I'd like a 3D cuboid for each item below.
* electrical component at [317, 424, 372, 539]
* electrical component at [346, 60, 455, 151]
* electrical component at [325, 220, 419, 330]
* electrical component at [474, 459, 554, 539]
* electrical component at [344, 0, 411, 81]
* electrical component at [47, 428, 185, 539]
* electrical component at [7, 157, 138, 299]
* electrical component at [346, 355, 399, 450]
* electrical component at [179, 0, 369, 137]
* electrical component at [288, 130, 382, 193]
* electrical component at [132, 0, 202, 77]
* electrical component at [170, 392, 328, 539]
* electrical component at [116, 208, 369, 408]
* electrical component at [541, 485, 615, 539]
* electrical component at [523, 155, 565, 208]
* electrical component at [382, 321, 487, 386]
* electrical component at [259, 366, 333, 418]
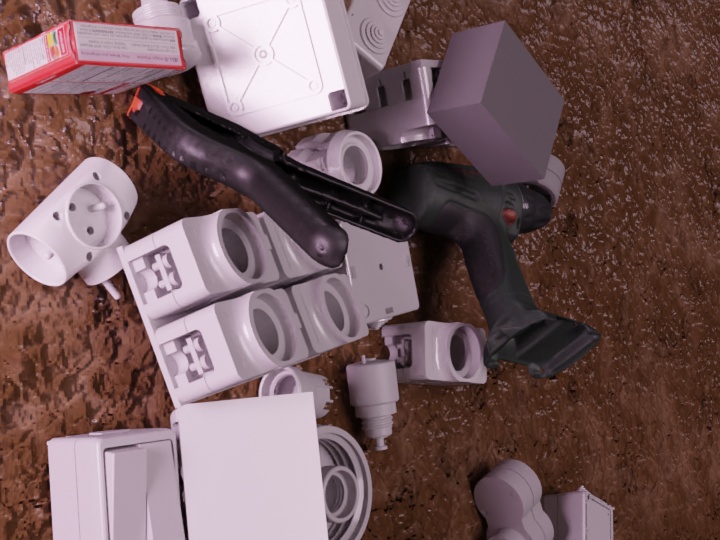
[{"bbox_3d":[-0.036,0.164,0.792,0.108,0.060,0.108,11,75,-48],"label":"electrical component"},{"bbox_3d":[0.067,-0.142,0.945,0.150,0.089,0.061,-11,92,-50],"label":"electrical component"},{"bbox_3d":[0.000,0.000,0.874,0.100,0.048,0.099,-13,93,-50],"label":"electrical component"},{"bbox_3d":[0.140,0.252,0.991,0.074,0.052,0.138,-30,106,-48],"label":"electrical component"},{"bbox_3d":[-0.012,-0.187,0.855,0.048,0.100,0.099,36,57,-25],"label":"electrical component"},{"bbox_3d":[-0.148,0.148,0.663,0.062,0.061,0.096,1,83,-50],"label":"electrical component"},{"bbox_3d":[-0.170,-0.017,0.680,0.079,0.044,0.077,57,46,-27],"label":"electrical component"},{"bbox_3d":[0.012,0.107,0.875,0.040,0.040,0.078,-5,87,-50],"label":"electrical component"},{"bbox_3d":[-0.061,-0.156,0.777,0.056,0.109,0.108,-38,114,-72],"label":"electrical component"},{"bbox_3d":[-0.020,-0.080,0.857,0.078,0.057,0.058,-52,122,-41],"label":"electrical component"},{"bbox_3d":[-0.138,-0.167,0.745,0.048,0.048,0.062,-7,82,-50],"label":"electrical component"},{"bbox_3d":[-0.072,0.160,0.705,0.089,0.062,0.150,-4,81,-15],"label":"electrical component"},{"bbox_3d":[-0.068,0.016,0.731,0.186,0.060,0.105,-13,81,-64],"label":"electrical component"},{"bbox_3d":[0.213,0.263,1.074,0.062,0.061,0.096,34,51,-41],"label":"electrical component"},{"bbox_3d":[0.160,-0.129,1.081,0.138,0.052,0.073,44,52,-36],"label":"electrical component"},{"bbox_3d":[0.069,0.073,0.936,0.089,0.056,0.050,11,76,-48],"label":"electrical component"},{"bbox_3d":[-0.047,0.094,0.810,0.046,0.040,0.040,17,71,-53],"label":"electrical component"}]
